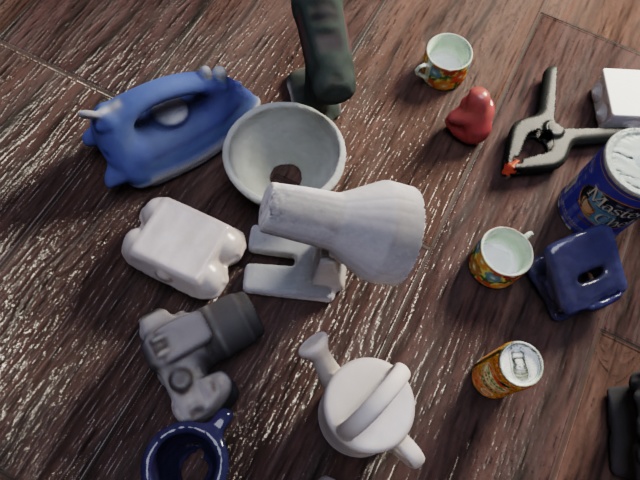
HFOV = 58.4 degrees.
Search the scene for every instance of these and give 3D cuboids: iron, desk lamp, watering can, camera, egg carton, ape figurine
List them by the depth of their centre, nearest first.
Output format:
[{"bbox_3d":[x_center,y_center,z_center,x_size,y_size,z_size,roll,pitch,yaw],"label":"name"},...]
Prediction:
[{"bbox_3d":[0.045,0.177,0.626,0.172,0.194,0.101,24,68,6],"label":"watering can"},{"bbox_3d":[0.006,0.002,0.685,0.203,0.213,0.118,5,67,-1],"label":"desk lamp"},{"bbox_3d":[-0.131,0.129,0.685,0.137,0.101,0.143,-28,72,-14],"label":"camera"},{"bbox_3d":[-0.178,0.011,0.748,0.150,0.069,0.107,23,68,6],"label":"egg carton"},{"bbox_3d":[-0.199,-0.180,0.786,0.258,0.141,0.118,-29,72,-15],"label":"iron"},{"bbox_3d":[0.228,-0.191,0.846,0.078,0.092,0.076,-9,68,-7],"label":"ape figurine"}]

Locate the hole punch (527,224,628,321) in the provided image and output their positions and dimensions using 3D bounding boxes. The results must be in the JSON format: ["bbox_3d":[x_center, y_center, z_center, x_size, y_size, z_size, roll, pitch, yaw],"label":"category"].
[{"bbox_3d":[0.347,0.044,0.757,0.109,0.091,0.101,-20,70,-11],"label":"hole punch"}]

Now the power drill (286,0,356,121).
[{"bbox_3d":[-0.006,-0.268,0.800,0.075,0.208,0.229,-11,68,-8],"label":"power drill"}]

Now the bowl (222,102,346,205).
[{"bbox_3d":[-0.049,-0.105,0.802,0.167,0.075,0.167,1,67,-3],"label":"bowl"}]

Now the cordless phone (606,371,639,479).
[{"bbox_3d":[0.410,0.212,0.640,0.094,0.185,0.147,4,67,-2],"label":"cordless phone"}]

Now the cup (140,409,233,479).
[{"bbox_3d":[-0.136,0.242,0.641,0.091,0.095,0.118,34,69,10],"label":"cup"}]

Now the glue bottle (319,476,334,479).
[{"bbox_3d":[0.027,0.280,0.593,0.078,0.173,0.037,34,70,11],"label":"glue bottle"}]
